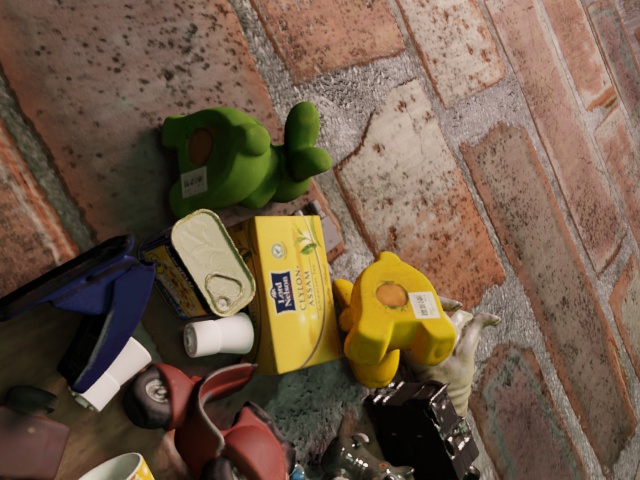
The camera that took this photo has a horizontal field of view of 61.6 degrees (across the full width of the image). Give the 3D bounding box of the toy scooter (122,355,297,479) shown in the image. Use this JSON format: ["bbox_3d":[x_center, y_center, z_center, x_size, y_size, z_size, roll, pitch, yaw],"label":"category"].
[{"bbox_3d":[-0.086,0.177,0.518,0.184,0.075,0.135,44,32,14],"label":"toy scooter"}]

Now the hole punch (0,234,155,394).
[{"bbox_3d":[-0.189,0.056,0.442,0.116,0.142,0.092,-38,103,-27],"label":"hole punch"}]

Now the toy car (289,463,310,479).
[{"bbox_3d":[-0.048,0.286,0.522,0.161,0.103,0.109,-3,80,-44],"label":"toy car"}]

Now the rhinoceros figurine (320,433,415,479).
[{"bbox_3d":[0.079,0.302,0.621,0.190,0.112,0.073,40,57,-2],"label":"rhinoceros figurine"}]

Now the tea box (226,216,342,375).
[{"bbox_3d":[-0.042,0.060,0.611,0.098,0.068,0.169,-5,83,-43],"label":"tea box"}]

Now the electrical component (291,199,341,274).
[{"bbox_3d":[-0.001,-0.002,0.695,0.063,0.021,0.094,-36,102,-42],"label":"electrical component"}]

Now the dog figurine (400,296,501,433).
[{"bbox_3d":[0.142,0.173,0.737,0.172,0.121,0.190,20,81,-1],"label":"dog figurine"}]

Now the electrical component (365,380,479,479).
[{"bbox_3d":[0.132,0.249,0.684,0.058,0.115,0.134,-27,95,-41],"label":"electrical component"}]

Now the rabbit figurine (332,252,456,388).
[{"bbox_3d":[0.066,0.108,0.655,0.122,0.173,0.162,-9,46,-15],"label":"rabbit figurine"}]

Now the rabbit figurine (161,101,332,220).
[{"bbox_3d":[-0.064,-0.091,0.594,0.170,0.159,0.121,6,65,-57],"label":"rabbit figurine"}]

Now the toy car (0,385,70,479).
[{"bbox_3d":[-0.288,0.134,0.381,0.202,0.053,0.089,25,52,-31],"label":"toy car"}]

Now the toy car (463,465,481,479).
[{"bbox_3d":[0.229,0.389,0.774,0.201,0.056,0.073,47,45,-25],"label":"toy car"}]
